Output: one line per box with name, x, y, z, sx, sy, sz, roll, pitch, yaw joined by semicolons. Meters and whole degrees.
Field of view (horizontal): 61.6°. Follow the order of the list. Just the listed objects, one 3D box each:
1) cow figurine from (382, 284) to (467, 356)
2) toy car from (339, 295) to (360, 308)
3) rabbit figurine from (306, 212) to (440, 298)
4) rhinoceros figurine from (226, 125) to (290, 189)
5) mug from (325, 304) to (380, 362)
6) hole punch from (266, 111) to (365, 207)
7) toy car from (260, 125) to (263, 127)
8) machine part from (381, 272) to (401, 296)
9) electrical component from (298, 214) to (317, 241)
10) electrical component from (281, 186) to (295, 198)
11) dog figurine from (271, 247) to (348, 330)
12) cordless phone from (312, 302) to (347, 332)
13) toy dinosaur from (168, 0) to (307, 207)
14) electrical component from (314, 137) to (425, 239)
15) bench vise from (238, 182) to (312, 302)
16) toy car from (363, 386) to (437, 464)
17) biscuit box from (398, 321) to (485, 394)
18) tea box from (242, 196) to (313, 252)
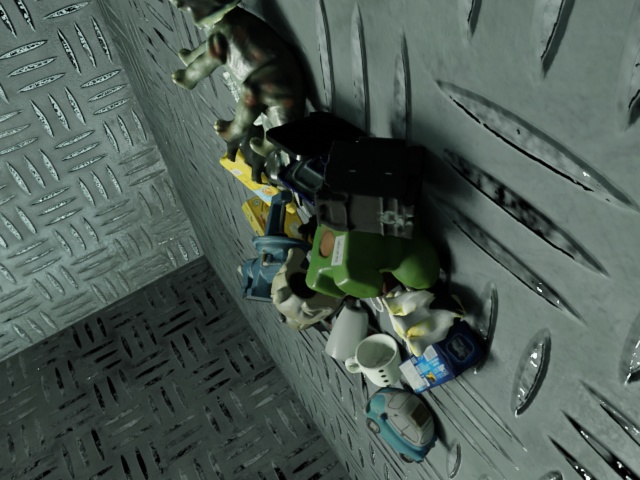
cow figurine;0.145;0.094;0.765;0.068;0.098;0.167;59;-177;-10
toy car;0.027;0.078;1.050;0.202;0.089;0.053;18;126;63
rabbit figurine;0.081;0.010;0.708;0.121;0.170;0.159;-27;55;56
rhinoceros figurine;-0.083;-0.151;0.962;0.191;0.112;0.073;33;-170;31
mug;0.074;0.193;1.111;0.081;0.110;0.107;-37;-40;-78
hole punch;-0.003;-0.119;0.773;0.142;0.116;0.092;38;147;47
toy car;-0.135;-0.238;1.080;0.073;0.056;0.202;60;163;1
machine part;0.074;-0.001;0.843;0.179;0.056;0.179;57;165;23
electrical component;-0.003;-0.005;1.093;0.102;0.045;0.078;51;163;30
electrical component;-0.068;-0.141;1.054;0.119;0.048;0.074;42;155;48
dog figurine;-0.042;0.112;0.923;0.190;0.172;0.121;-51;53;42
cordless phone;0.014;0.107;1.188;0.184;0.089;0.147;126;145;-48
toy dinosaur;-0.099;-0.257;0.819;0.404;0.192;0.131;47;-152;-12
electrical component;0.063;-0.069;0.631;0.058;0.115;0.134;86;-165;-45
bench vise;-0.092;0.005;1.092;0.224;0.129;0.240;162;116;-65
toy car;0.174;0.365;1.087;0.162;0.109;0.103;47;143;15
biscuit box;0.182;0.185;0.826;0.059;0.063;0.202;57;163;16
tea box;-0.096;-0.030;1.238;0.169;0.098;0.068;62;163;1
